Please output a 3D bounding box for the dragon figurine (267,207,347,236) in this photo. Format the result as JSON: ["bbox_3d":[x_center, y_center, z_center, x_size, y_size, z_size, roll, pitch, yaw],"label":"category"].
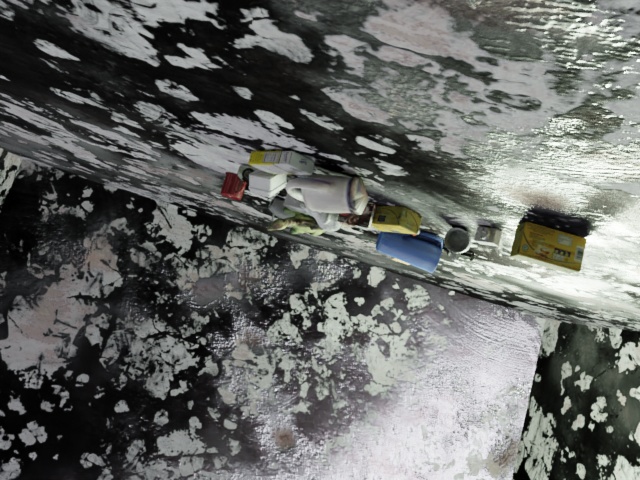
[{"bbox_3d":[-0.012,-0.057,2.033,0.410,0.121,0.244,1,-170,-18],"label":"dragon figurine"}]

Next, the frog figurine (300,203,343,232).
[{"bbox_3d":[0.006,-0.093,1.852,0.159,0.121,0.139,7,-165,-19],"label":"frog figurine"}]

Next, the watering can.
[{"bbox_3d":[0.034,-0.124,1.495,0.224,0.105,0.345,5,173,17],"label":"watering can"}]
